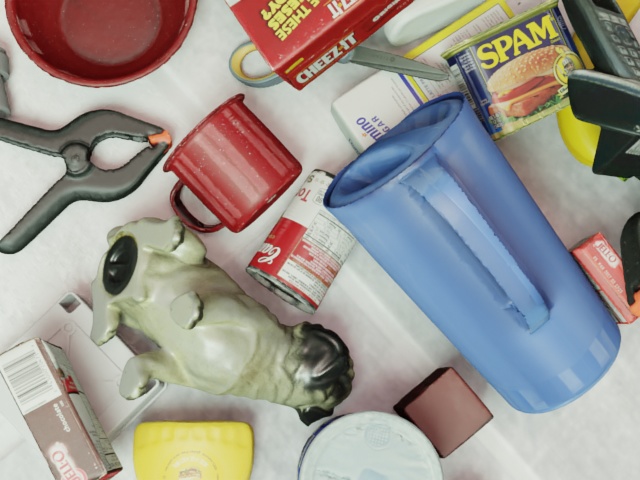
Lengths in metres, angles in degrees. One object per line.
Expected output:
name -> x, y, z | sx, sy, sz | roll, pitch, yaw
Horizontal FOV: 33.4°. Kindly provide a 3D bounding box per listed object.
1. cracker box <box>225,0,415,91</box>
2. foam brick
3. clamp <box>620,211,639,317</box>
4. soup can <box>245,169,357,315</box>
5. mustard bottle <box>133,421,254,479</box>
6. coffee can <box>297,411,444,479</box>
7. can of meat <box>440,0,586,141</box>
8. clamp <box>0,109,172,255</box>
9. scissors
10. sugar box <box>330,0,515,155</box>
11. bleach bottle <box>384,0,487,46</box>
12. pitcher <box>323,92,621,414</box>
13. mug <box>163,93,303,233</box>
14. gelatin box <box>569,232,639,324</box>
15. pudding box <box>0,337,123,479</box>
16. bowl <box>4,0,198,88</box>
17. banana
cracker box -> -0.019, -0.258, 0.886 | 0.164, 0.072, 0.214 | -37, 72, 11
foam brick -> 0.097, 0.138, 0.857 | 0.053, 0.078, 0.051 | -39, 85, -8
clamp -> 0.304, 0.007, 0.859 | 0.164, 0.036, 0.209 | 39, 44, 1
soup can -> -0.006, 0.001, 0.881 | 0.068, 0.068, 0.102 | 33, 80, 4
mustard bottle -> -0.101, 0.240, 0.844 | 0.096, 0.058, 0.191 | 0, 81, -1
coffee can -> 0.034, 0.183, 0.815 | 0.103, 0.140, 0.103 | 0, 80, -2
can of meat -> 0.162, -0.137, 0.869 | 0.102, 0.057, 0.084 | -26, 94, -6
clamp -> -0.213, -0.073, 0.901 | 0.171, 0.039, 0.120 | -24, 95, -11
scissors -> 0.003, -0.147, 0.904 | 0.202, 0.016, 0.096 | 34, 91, 23
sugar box -> 0.105, -0.124, 0.918 | 0.176, 0.048, 0.093 | -33, 85, -3
bleach bottle -> 0.055, -0.303, 0.939 | 0.102, 0.068, 0.251 | -24, 80, -5
pitcher -> 0.125, 0.019, 0.815 | 0.242, 0.145, 0.149 | 50, 45, -15
mug -> -0.077, -0.052, 0.885 | 0.081, 0.093, 0.117 | 46, 112, 1
gelatin box -> 0.234, 0.032, 0.872 | 0.030, 0.089, 0.073 | -37, 83, 2
pudding box -> -0.190, 0.130, 0.784 | 0.039, 0.090, 0.113 | -26, 82, -8
bowl -> -0.184, -0.201, 0.916 | 0.162, 0.055, 0.162 | 0, 80, -2
banana -> 0.243, -0.144, 0.927 | 0.070, 0.037, 0.198 | 8, 77, 8
